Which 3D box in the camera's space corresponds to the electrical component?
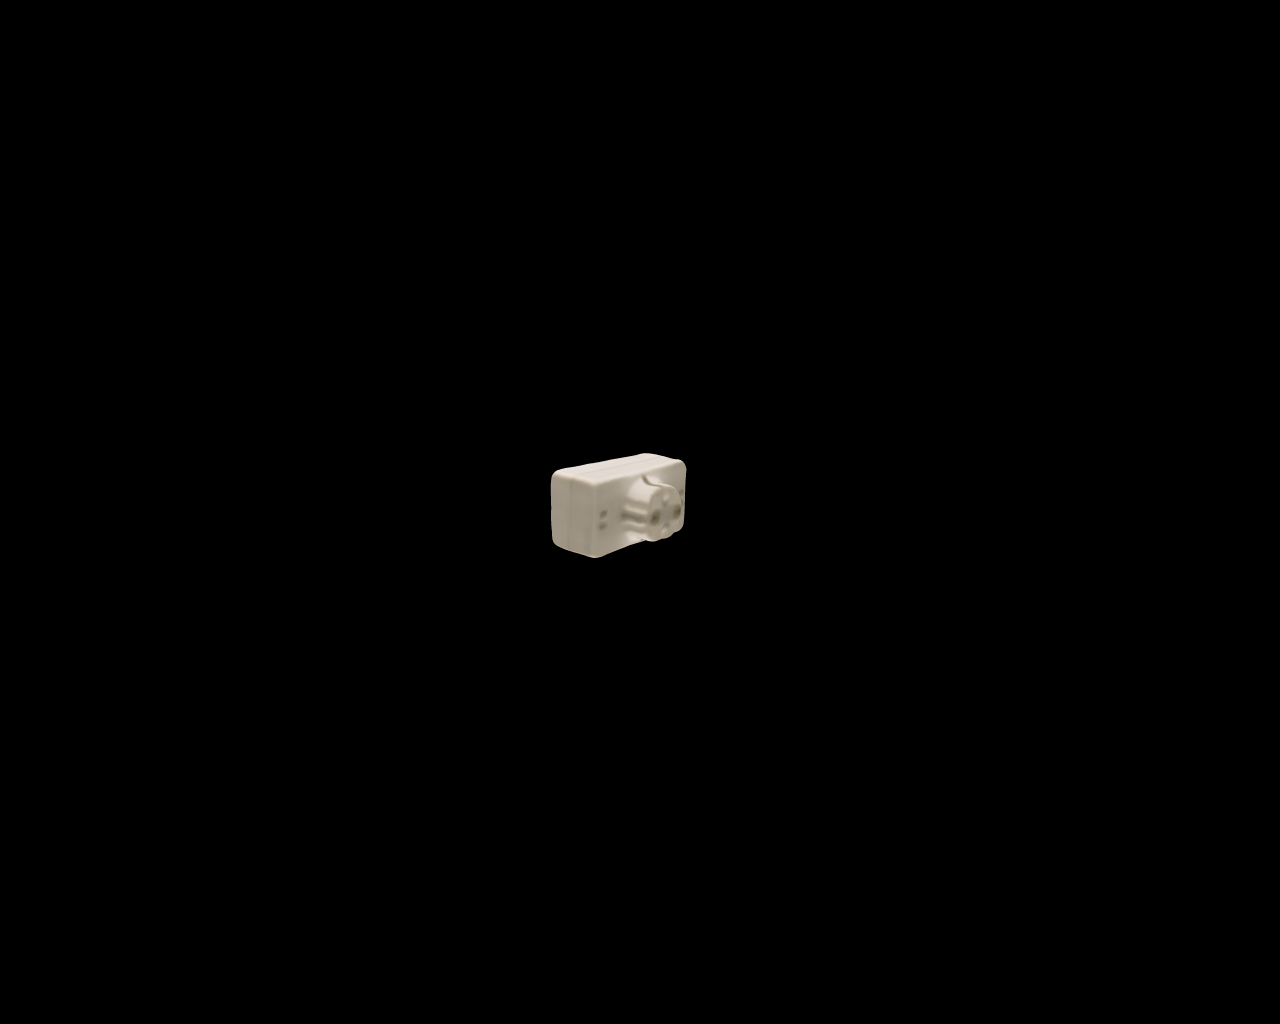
[{"bbox_3d":[0.001,-0.003,0.650,0.076,0.047,0.083,14,20,42],"label":"electrical component"}]
